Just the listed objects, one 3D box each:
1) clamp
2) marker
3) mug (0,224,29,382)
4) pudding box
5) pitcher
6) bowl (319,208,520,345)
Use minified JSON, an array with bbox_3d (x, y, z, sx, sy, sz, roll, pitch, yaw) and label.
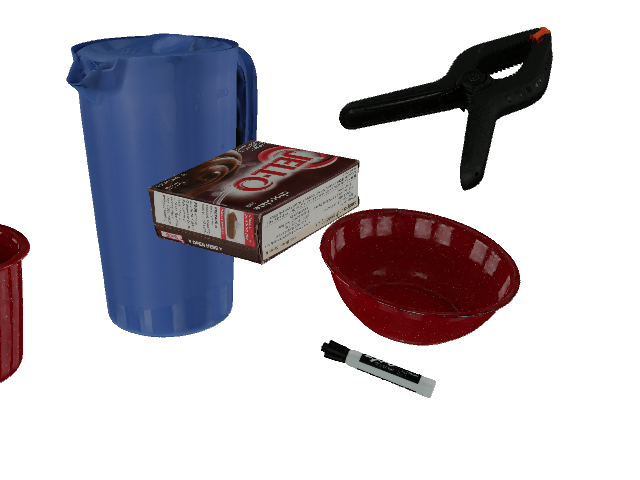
[{"bbox_3d":[0.144,-0.126,0.963,0.209,0.036,0.165,-32,45,-18],"label":"clamp"},{"bbox_3d":[0.058,0.129,1.082,0.121,0.020,0.020,21,4,12],"label":"marker"},{"bbox_3d":[-0.231,0.044,0.641,0.093,0.081,0.117,20,26,35],"label":"mug"},{"bbox_3d":[-0.040,-0.028,0.691,0.090,0.039,0.113,12,29,32],"label":"pudding box"},{"bbox_3d":[-0.124,-0.051,0.898,0.149,0.243,0.145,-2,18,-5],"label":"pitcher"},{"bbox_3d":[0.076,0.036,0.859,0.162,0.055,0.162,7,29,-4],"label":"bowl"}]
